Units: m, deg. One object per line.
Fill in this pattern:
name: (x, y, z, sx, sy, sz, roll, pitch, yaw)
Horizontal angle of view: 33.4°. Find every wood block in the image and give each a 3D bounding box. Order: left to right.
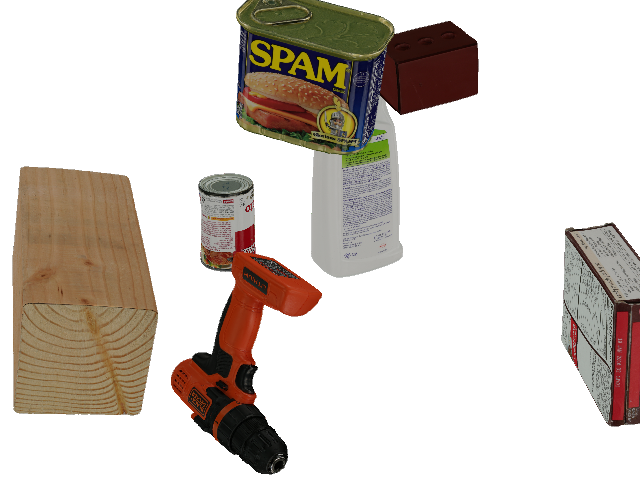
wood block: (-0.183, 0.031, 0.804, 0.090, 0.091, 0.206, 4, 28, -19)

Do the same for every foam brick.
foam brick: (0.091, -0.150, 0.921, 0.078, 0.051, 0.053, -17, 36, -15)

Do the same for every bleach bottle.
bleach bottle: (0.042, -0.087, 1.109, 0.102, 0.251, 0.068, -17, 36, -27)

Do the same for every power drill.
power drill: (-0.069, 0.120, 1.082, 0.057, 0.188, 0.185, 13, 15, -46)

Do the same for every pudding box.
pudding box: (0.188, 0.051, 0.688, 0.039, 0.090, 0.113, -5, 25, -3)

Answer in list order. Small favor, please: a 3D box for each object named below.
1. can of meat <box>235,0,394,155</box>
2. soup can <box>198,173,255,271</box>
can of meat: (-0.007, -0.112, 0.723, 0.102, 0.084, 0.057, 17, 41, 12)
soup can: (-0.113, -0.023, 1.292, 0.068, 0.102, 0.068, 0, 26, 0)
